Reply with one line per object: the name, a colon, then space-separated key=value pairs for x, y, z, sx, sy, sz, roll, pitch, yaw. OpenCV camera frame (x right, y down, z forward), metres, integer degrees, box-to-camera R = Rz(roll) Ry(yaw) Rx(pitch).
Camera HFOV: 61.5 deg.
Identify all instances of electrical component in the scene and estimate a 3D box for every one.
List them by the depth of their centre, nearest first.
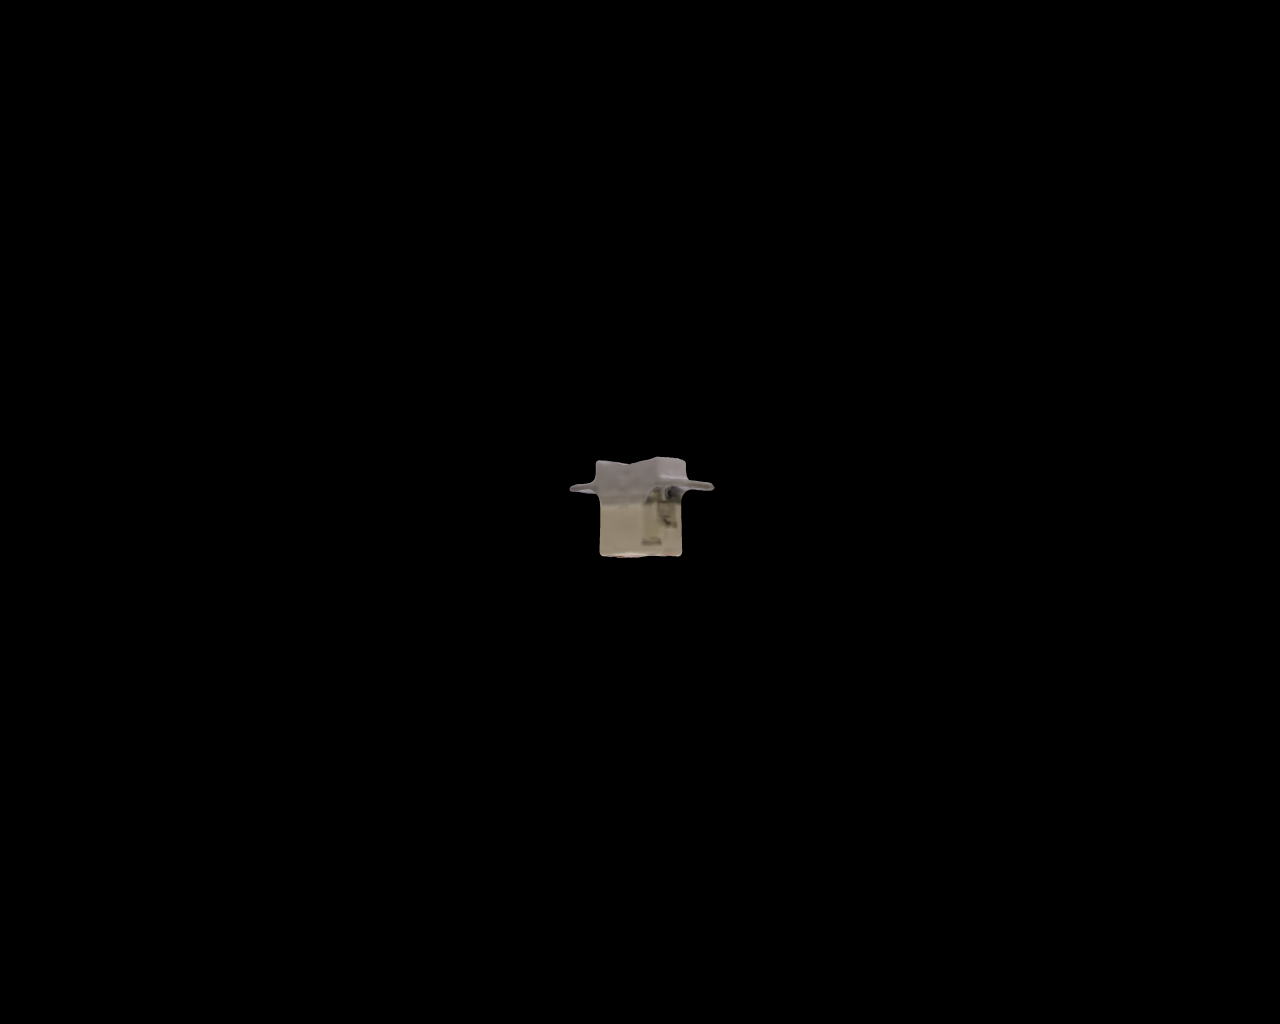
electrical component: x=0.001 y=-0.003 z=0.650 sx=0.081 sy=0.063 sz=0.042 roll=-2 pitch=-4 yaw=31
